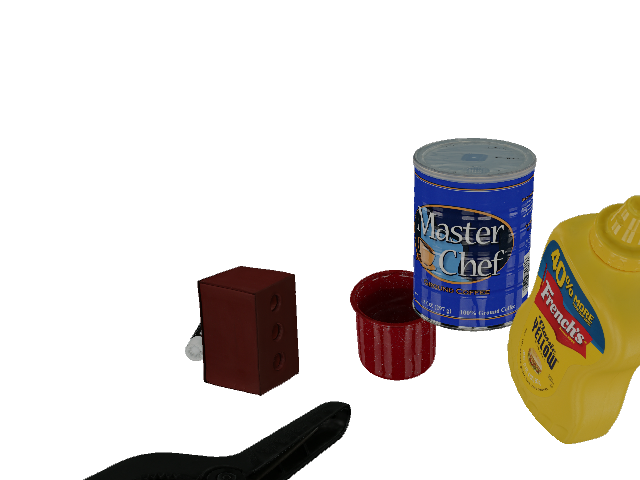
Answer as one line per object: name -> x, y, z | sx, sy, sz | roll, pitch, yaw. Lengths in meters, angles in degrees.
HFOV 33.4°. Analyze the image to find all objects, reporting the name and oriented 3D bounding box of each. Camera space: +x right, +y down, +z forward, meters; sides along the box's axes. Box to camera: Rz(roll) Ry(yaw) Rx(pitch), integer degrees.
foam brick -> -0.051, 0.063, 0.766 | 0.051, 0.078, 0.052 | 7, 17, 33
marker -> -0.104, 0.077, 1.017 | 0.020, 0.020, 0.121 | 0, 23, 10
mug -> 0.088, 0.085, 1.112 | 0.117, 0.081, 0.093 | -30, 43, -32
clamp -> -0.048, 0.137, 0.573 | 0.209, 0.036, 0.165 | -1, 19, -13
coffee can -> 0.131, -0.007, 0.921 | 0.103, 0.140, 0.103 | -1, 22, 0
mustard bottle -> 0.167, 0.040, 0.652 | 0.058, 0.096, 0.192 | -9, -36, -13
